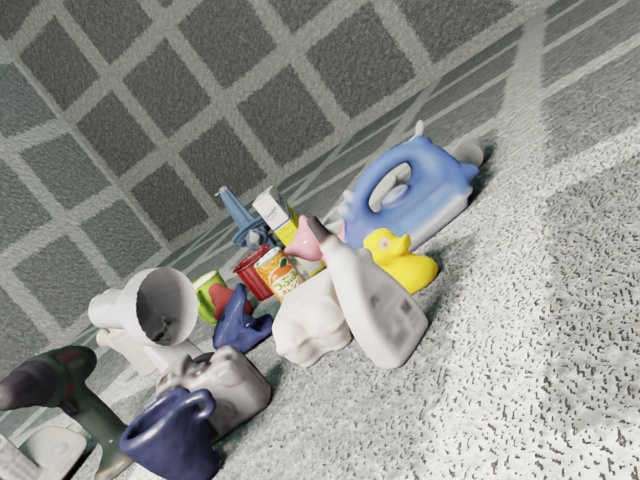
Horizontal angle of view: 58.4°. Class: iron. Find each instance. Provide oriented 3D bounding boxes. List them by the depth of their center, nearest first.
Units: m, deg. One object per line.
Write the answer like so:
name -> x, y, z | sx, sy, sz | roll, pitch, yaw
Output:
iron -> 0.111, -0.062, 0.876 | 0.258, 0.141, 0.118 | -39, 12, -14

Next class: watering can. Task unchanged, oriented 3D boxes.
watering can -> -0.410, 0.194, 1.233 | 0.173, 0.194, 0.101 | -35, 12, 6

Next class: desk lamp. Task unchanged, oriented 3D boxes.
desk lamp -> -0.262, 0.157, 0.911 | 0.202, 0.214, 0.118 | -26, 15, 39

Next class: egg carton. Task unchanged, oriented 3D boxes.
egg carton -> -0.002, 0.097, 0.753 | 0.107, 0.069, 0.150 | -33, 12, 17

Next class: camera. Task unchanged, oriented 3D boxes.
camera -> -0.146, 0.185, 0.746 | 0.143, 0.101, 0.137 | -34, 12, 8

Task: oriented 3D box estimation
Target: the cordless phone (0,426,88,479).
cordless phone -> -0.488, 0.334, 0.934 | 0.094, 0.185, 0.147 | -31, 13, 21

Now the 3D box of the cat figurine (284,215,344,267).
cat figurine -> 0.009, 0.003, 0.970 | 0.127, 0.118, 0.067 | -31, 13, 25

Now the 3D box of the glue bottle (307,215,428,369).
glue bottle -> 0.041, 0.045, 0.582 | 0.037, 0.173, 0.078 | -21, 19, 50

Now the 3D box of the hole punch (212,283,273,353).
hole punch -> -0.139, 0.135, 0.944 | 0.101, 0.091, 0.108 | -37, 12, -4

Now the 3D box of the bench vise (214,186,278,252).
bench vise -> -0.167, -0.045, 1.408 | 0.122, 0.220, 0.207 | -40, 13, -18

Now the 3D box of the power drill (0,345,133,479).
power drill -> -0.353, 0.246, 0.832 | 0.075, 0.208, 0.229 | -36, 12, 0

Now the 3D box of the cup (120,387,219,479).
cup -> -0.144, 0.218, 0.626 | 0.117, 0.095, 0.091 | -33, 12, 14

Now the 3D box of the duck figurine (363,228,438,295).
duck figurine -> 0.088, 0.026, 0.735 | 0.104, 0.086, 0.078 | -24, 17, 44

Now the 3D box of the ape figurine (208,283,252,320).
ape figurine -> -0.182, 0.121, 1.119 | 0.078, 0.092, 0.076 | -42, 13, -26

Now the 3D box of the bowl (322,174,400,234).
bowl -> 0.087, -0.043, 1.037 | 0.167, 0.075, 0.167 | -34, 12, 9
